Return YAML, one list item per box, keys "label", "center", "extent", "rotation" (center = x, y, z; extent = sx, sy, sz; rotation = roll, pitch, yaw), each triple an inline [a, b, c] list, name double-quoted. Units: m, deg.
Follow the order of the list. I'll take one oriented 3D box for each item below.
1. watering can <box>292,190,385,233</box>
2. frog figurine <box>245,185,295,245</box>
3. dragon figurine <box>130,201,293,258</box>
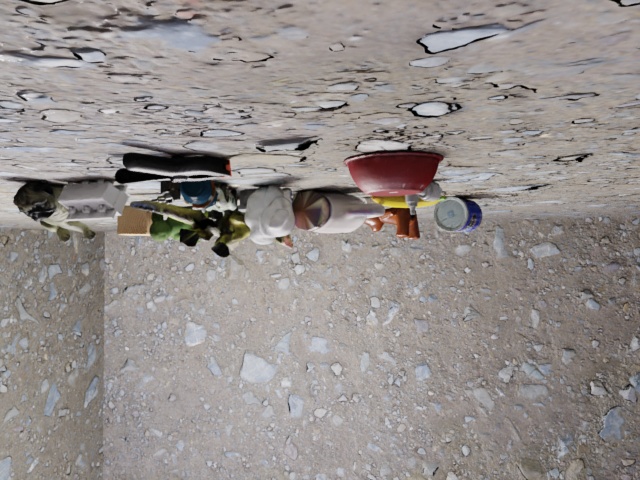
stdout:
- label: "watering can"
  center: [0.004, -0.068, 1.350]
  extent: [0.224, 0.104, 0.346]
  rotation: [1, -3, -42]
- label: "frog figurine"
  center: [-0.113, -0.050, 1.132]
  extent: [0.122, 0.136, 0.161]
  rotation: [27, 17, -3]
- label: "dragon figurine"
  center: [-0.265, -0.058, 1.371]
  extent: [0.411, 0.121, 0.245]
  rotation: [20, 14, 4]
